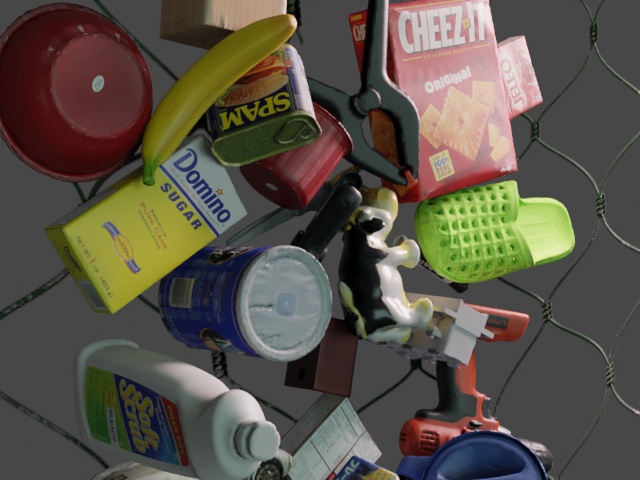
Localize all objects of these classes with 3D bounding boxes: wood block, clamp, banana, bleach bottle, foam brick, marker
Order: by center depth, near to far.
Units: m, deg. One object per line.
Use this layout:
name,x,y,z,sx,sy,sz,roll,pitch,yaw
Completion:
bleach bottle,-0.119,0.141,0.883,0.067,0.251,0.102,-4,92,-39
banana,-0.100,-0.134,0.963,0.198,0.070,0.037,-49,140,2
wood block,-0.086,-0.290,1.014,0.090,0.090,0.206,7,86,-37
clamp,-0.007,0.001,1.073,0.039,0.172,0.120,38,20,1
clamp,0.032,-0.142,1.099,0.164,0.036,0.210,-26,100,-9
foam brick,0.002,0.119,1.106,0.051,0.053,0.078,15,80,-38
marker,0.130,0.030,1.228,0.121,0.020,0.020,33,70,-34

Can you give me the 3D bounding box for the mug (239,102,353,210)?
mug,-0.036,-0.091,1.059,0.117,0.093,0.081,40,70,-13

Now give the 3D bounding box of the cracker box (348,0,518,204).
cracker box,0.132,-0.161,1.196,0.163,0.072,0.214,-17,100,-36

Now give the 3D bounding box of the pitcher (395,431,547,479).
pitcher,0.184,0.315,1.170,0.145,0.149,0.242,-23,141,1

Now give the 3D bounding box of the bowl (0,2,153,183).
bowl,-0.206,-0.133,0.941,0.161,0.055,0.162,1,89,-38

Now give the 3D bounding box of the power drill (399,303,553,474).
power drill,0.189,0.173,1.220,0.184,0.057,0.187,12,78,-15

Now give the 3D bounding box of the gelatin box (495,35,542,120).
gelatin box,0.228,-0.195,1.299,0.073,0.030,0.089,-29,107,-34

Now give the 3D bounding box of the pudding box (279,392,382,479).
pudding box,0.003,0.228,1.116,0.113,0.039,0.090,-45,116,-31

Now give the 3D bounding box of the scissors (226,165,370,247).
scissors,-0.009,-0.024,1.121,0.201,0.016,0.096,-46,117,-28

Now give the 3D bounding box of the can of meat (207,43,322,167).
can of meat,-0.057,-0.127,1.003,0.057,0.102,0.084,53,22,-62

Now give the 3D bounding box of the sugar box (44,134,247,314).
sugar box,-0.156,-0.017,0.986,0.176,0.048,0.093,-39,112,-30

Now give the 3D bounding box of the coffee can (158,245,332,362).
coffee can,-0.071,0.056,0.992,0.102,0.141,0.103,0,90,-38
